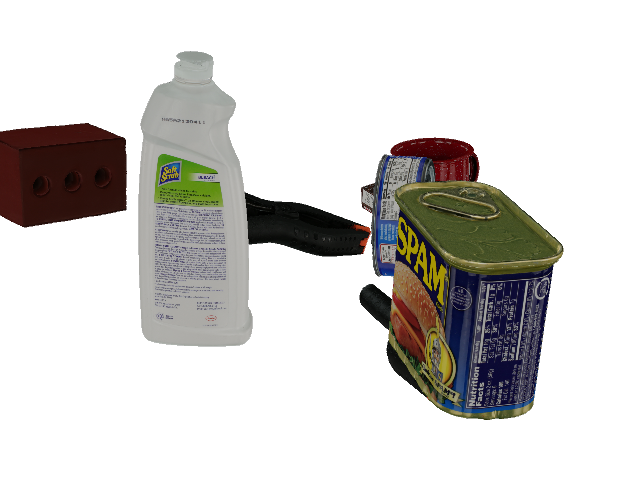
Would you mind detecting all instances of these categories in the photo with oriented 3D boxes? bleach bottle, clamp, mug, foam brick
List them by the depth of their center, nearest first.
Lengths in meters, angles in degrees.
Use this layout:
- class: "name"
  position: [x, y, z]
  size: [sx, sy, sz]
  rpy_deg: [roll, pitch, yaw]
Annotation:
- class: "foam brick"
  position: [-0.176, -0.045, 0.709]
  size: [0.078, 0.053, 0.051]
  rpy_deg: [-13, 25, -38]
- class: "bleach bottle"
  position: [-0.102, -0.033, 0.903]
  size: [0.102, 0.251, 0.068]
  rpy_deg: [2, 25, -7]
- class: "clamp"
  position: [0.110, 0.089, 1.003]
  size: [0.120, 0.039, 0.171]
  rpy_deg: [-7, 31, -7]
- class: "clamp"
  position: [-0.043, -0.015, 1.095]
  size: [0.209, 0.036, 0.164]
  rpy_deg: [14, 19, -17]
- class: "mug"
  position: [0.136, -0.068, 1.214]
  size: [0.117, 0.081, 0.093]
  rpy_deg: [-20, 27, -36]

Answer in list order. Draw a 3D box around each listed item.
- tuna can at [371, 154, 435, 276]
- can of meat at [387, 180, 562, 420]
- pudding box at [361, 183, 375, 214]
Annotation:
- class: "tuna can"
  position: [0.059, -0.017, 0.743]
  size: [0.034, 0.086, 0.086]
  rpy_deg: [4, 1, 12]
- class: "can of meat"
  position: [0.071, 0.027, 0.521]
  size: [0.057, 0.084, 0.102]
  rpy_deg: [-4, 24, -14]
- class: "pudding box"
  position: [0.130, -0.062, 1.580]
  size: [0.113, 0.039, 0.090]
  rpy_deg: [-21, 35, -28]
